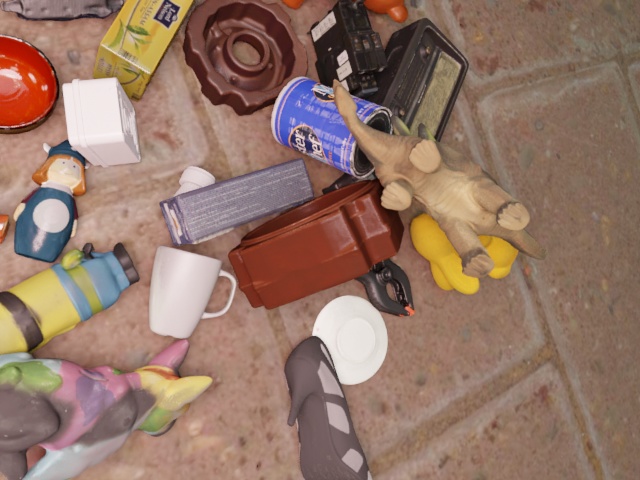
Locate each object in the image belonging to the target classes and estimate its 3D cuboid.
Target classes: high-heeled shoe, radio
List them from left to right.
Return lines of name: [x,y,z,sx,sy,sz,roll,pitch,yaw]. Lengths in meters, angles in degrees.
high-heeled shoe: [0.021,0.258,0.763,0.248,0.086,0.145,59,30,-26]
radio: [0.151,-0.239,0.882,0.131,0.073,0.229,36,65,-29]

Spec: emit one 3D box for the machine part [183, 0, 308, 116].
machine part: [-0.108,-0.268,0.776,0.179,0.056,0.179,5,79,-25]

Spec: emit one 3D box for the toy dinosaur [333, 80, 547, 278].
toy dinosaur: [0.182,-0.056,0.694,0.471,0.105,0.199,35,24,-28]

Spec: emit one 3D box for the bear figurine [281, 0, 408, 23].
bear figurine: [0.048,-0.416,0.863,0.195,0.132,0.120,9,78,-44]

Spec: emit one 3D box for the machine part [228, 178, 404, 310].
machine part: [-0.001,-0.002,0.684,0.087,0.202,0.201,67,17,-9]

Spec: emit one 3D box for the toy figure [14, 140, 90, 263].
toy figure: [-0.313,-0.051,0.637,0.064,0.058,0.154,39,58,-59]

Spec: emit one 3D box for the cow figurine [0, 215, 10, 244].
cow figurine: [-0.406,-0.018,0.570,0.127,0.085,0.195,21,74,-29]

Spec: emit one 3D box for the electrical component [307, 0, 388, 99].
electrical component: [0.042,-0.279,0.820,0.058,0.115,0.134,-19,96,-25]

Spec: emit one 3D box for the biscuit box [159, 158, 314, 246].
biscuit box: [-0.101,-0.052,0.702,0.203,0.059,0.062,-23,99,-38]

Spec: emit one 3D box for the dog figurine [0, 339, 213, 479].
dog figurine: [-0.235,0.167,0.588,0.219,0.109,0.191,-26,131,-26]

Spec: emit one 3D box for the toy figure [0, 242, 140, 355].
toy figure: [-0.295,0.064,0.605,0.180,0.089,0.082,-29,87,-26]

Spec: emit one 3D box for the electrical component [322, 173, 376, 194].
electrical component: [0.070,-0.084,0.839,0.119,0.048,0.074,-43,102,-26]

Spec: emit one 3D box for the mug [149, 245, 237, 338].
mug: [-0.167,0.070,0.681,0.109,0.081,0.107,19,84,-26]

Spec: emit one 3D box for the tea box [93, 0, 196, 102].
tea box: [-0.221,-0.277,0.697,0.068,0.098,0.169,30,68,-20]

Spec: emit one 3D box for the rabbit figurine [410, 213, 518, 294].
rabbit figurine: [0.226,0.005,0.881,0.173,0.122,0.162,5,91,-18]

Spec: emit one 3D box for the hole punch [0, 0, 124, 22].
hole punch: [-0.331,-0.333,0.667,0.142,0.092,0.115,-17,120,-30]
